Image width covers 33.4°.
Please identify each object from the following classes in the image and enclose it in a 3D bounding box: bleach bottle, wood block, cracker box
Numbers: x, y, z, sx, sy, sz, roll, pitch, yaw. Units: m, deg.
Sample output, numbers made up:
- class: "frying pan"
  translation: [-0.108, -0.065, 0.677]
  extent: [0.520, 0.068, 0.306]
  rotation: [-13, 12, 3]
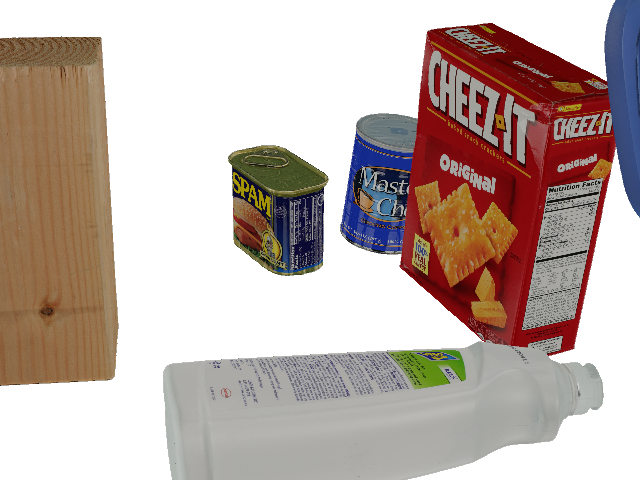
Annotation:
- class: "bleach bottle"
  translation: [0.041, 0.099, 0.601]
  extent: [0.250, 0.068, 0.102]
  rotation: [-4, 20, -11]
- class: "wood block"
  translation: [-0.181, -0.020, 0.684]
  extent: [0.090, 0.206, 0.090]
  rotation: [-2, 22, -8]
- class: "cracker box"
  translation: [0.136, -0.038, 0.819]
  extent: [0.072, 0.214, 0.164]
  rotation: [-11, 32, -25]

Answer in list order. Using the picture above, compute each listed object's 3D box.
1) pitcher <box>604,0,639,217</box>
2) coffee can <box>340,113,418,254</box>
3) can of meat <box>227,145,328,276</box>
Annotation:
- class: "pitcher"
  translation: [0.239, -0.056, 0.597]
  extent: [0.149, 0.243, 0.145]
  rotation: [-5, 22, 14]
- class: "coffee can"
  translation: [0.083, -0.069, 1.282]
  extent: [0.102, 0.140, 0.103]
  rotation: [7, 28, -4]
- class: "can of meat"
  translation: [-0.038, -0.026, 0.934]
  extent: [0.057, 0.084, 0.102]
  rotation: [-15, 31, -29]
